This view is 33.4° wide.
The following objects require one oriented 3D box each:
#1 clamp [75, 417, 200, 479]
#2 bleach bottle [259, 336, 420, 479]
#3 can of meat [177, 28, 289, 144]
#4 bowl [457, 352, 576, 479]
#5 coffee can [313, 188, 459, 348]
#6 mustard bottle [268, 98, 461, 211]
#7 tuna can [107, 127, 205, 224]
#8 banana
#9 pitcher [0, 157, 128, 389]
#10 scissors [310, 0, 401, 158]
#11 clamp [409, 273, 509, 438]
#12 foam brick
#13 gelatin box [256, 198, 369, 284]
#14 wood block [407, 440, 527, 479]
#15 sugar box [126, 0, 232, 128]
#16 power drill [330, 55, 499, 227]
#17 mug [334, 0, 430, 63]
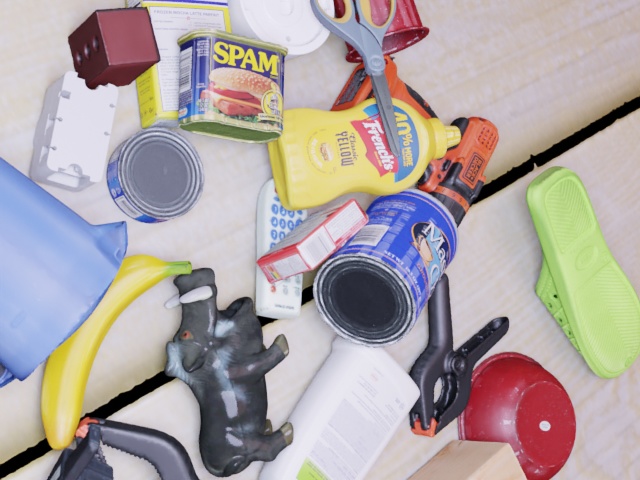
[{"bbox_3d":[-0.138,0.239,0.922,0.210,0.036,0.164,39,89,-9],"label":"clamp"},{"bbox_3d":[-0.009,0.212,1.013,0.102,0.068,0.250,47,63,-16],"label":"bleach bottle"},{"bbox_3d":[-0.080,-0.138,0.973,0.101,0.058,0.084,7,80,-35],"label":"can of meat"},{"bbox_3d":[0.229,0.202,1.170,0.161,0.055,0.162,6,79,-31],"label":"bowl"},{"bbox_3d":[0.067,0.025,1.041,0.103,0.103,0.140,56,36,-12],"label":"coffee can"},{"bbox_3d":[0.049,-0.090,1.045,0.191,0.058,0.096,-10,86,-18],"label":"mustard bottle"},{"bbox_3d":[-0.152,-0.058,0.983,0.086,0.034,0.086,6,78,-32],"label":"tuna can"},{"bbox_3d":[-0.192,0.082,0.918,0.197,0.070,0.037,-58,151,-19],"label":"banana"},{"bbox_3d":[-0.285,-0.004,0.829,0.242,0.145,0.149,40,50,-10],"label":"pitcher"},{"bbox_3d":[0.034,-0.178,1.033,0.096,0.016,0.201,7,70,-11],"label":"scissors"},{"bbox_3d":[0.131,0.121,1.130,0.120,0.039,0.171,40,63,-20],"label":"clamp"},{"bbox_3d":[-0.185,-0.171,0.955,0.051,0.078,0.053,-13,87,-33],"label":"foam brick"},{"bbox_3d":[-0.006,0.001,1.003,0.089,0.073,0.030,-40,102,-35],"label":"gelatin box"},{"bbox_3d":[0.112,0.294,1.058,0.205,0.091,0.090,-33,101,-33],"label":"wood block"},{"bbox_3d":[-0.132,-0.196,1.013,0.093,0.048,0.176,-4,81,-34],"label":"sugar box"},{"bbox_3d":[0.092,-0.090,1.133,0.187,0.057,0.184,37,68,-24],"label":"power drill"},{"bbox_3d":[0.064,-0.242,1.128,0.117,0.093,0.081,-11,82,-62],"label":"mug"}]
